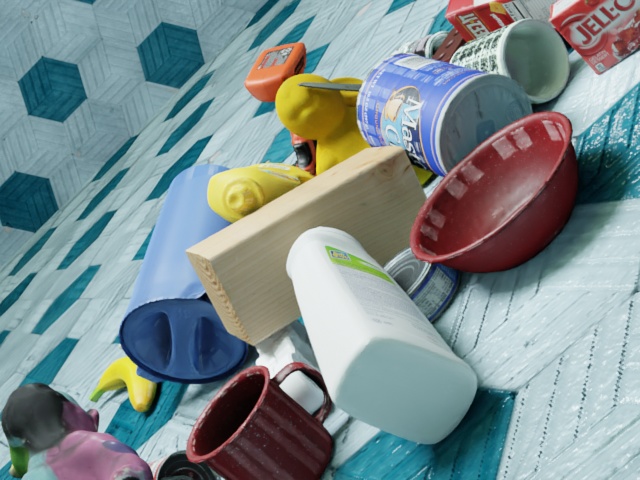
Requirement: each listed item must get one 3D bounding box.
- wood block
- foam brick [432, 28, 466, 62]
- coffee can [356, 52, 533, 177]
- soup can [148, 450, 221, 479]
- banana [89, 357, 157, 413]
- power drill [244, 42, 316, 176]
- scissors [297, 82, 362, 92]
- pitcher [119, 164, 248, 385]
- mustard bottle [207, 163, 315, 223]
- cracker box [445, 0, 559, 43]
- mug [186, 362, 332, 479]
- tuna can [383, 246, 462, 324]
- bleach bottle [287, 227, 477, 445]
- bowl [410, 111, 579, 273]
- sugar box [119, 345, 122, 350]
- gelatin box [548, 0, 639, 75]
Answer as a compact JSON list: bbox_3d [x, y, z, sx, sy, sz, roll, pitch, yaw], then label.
[{"bbox_3d":[-0.007,0.001,0.980,0.206,0.091,0.090,-31,13,-15],"label":"wood block"},{"bbox_3d":[0.163,-0.204,1.204,0.053,0.051,0.078,-18,33,56],"label":"foam brick"},{"bbox_3d":[0.112,-0.113,0.986,0.103,0.102,0.140,-49,33,-7],"label":"coffee can"},{"bbox_3d":[-0.141,0.228,0.933,0.102,0.068,0.068,-30,24,43],"label":"soup can"},{"bbox_3d":[-0.232,0.175,1.313,0.198,0.037,0.069,-11,57,63],"label":"banana"},{"bbox_3d":[-0.028,-0.118,1.231,0.057,0.187,0.184,-8,32,17],"label":"power drill"},{"bbox_3d":[0.079,-0.165,1.106,0.096,0.201,0.016,-83,5,-50],"label":"scissors"},{"bbox_3d":[-0.139,0.035,1.181,0.149,0.145,0.242,-8,41,12],"label":"pitcher"},{"bbox_3d":[-0.062,-0.047,1.084,0.191,0.096,0.058,-29,-53,-79],"label":"mustard bottle"},{"bbox_3d":[0.245,-0.285,1.054,0.214,0.072,0.164,-9,51,41],"label":"cracker box"},{"bbox_3d":[-0.037,0.151,0.843,0.117,0.081,0.093,-50,18,-10],"label":"mug"},{"bbox_3d":[0.076,0.043,0.899,0.086,0.033,0.086,-41,19,17],"label":"tuna can"},{"bbox_3d":[0.033,0.053,0.819,0.068,0.102,0.251,-60,21,15],"label":"bleach bottle"},{"bbox_3d":[0.149,-0.027,0.848,0.162,0.055,0.162,-41,19,17],"label":"bowl"},{"bbox_3d":[-0.178,0.079,1.376,0.094,0.048,0.176,-13,40,58],"label":"sugar box"},{"bbox_3d":[0.259,-0.199,0.941,0.089,0.073,0.030,-33,24,35],"label":"gelatin box"}]
